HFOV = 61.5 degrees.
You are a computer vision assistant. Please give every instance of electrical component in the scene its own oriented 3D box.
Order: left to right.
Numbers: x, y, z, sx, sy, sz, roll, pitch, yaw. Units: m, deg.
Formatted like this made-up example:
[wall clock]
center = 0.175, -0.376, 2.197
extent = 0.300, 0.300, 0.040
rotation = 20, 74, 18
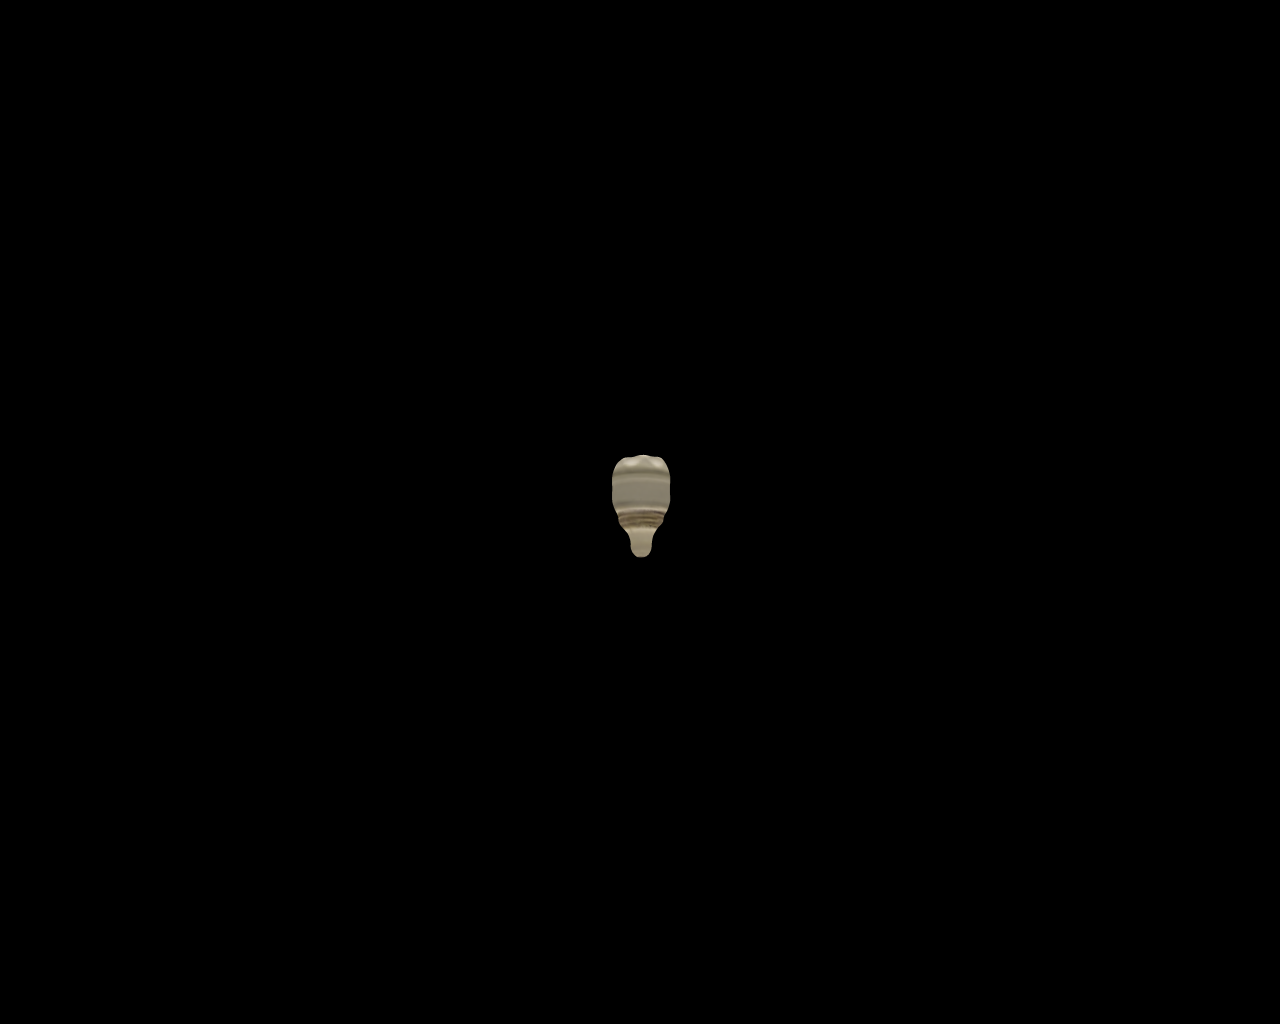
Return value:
[electrical component]
center = 0.001, -0.003, 0.650
extent = 0.035, 0.061, 0.035
rotation = 0, -7, 0
